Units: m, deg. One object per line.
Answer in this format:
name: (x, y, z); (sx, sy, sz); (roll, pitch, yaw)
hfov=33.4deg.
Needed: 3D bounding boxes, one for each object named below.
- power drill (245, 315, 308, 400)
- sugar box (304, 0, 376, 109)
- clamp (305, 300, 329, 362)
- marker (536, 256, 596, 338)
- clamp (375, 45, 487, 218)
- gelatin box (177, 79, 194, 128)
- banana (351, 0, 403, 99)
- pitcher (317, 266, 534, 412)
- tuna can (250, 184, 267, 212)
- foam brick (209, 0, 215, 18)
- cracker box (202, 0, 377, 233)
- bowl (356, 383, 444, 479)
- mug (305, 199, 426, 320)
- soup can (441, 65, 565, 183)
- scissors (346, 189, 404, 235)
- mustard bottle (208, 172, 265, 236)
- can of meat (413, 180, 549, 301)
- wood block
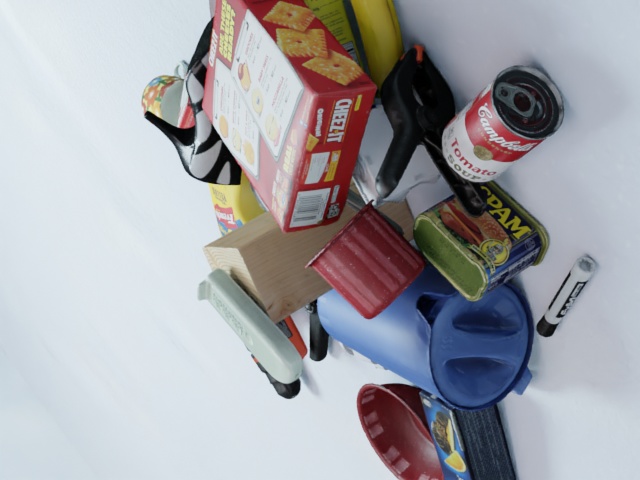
power drill: (-0.070, 0.147, 1.518); (0.184, 0.057, 0.188); (59, 165, 0)
sugar box: (0.011, -0.179, 1.105); (0.093, 0.048, 0.176); (32, 146, 65)
clamp: (-0.011, 0.069, 1.401); (0.164, 0.036, 0.210); (58, 155, 6)
marker: (0.229, 0.056, 1.002); (0.020, 0.020, 0.121); (49, 151, 22)
clamp: (0.087, -0.101, 0.977); (0.039, 0.120, 0.171); (-35, 62, 42)
gelatin box: (-0.157, -0.187, 1.360); (0.073, 0.030, 0.089); (129, 149, -61)
banana: (0.044, -0.221, 1.028); (0.070, 0.037, 0.198); (20, 133, 53)
pitcher: (0.108, 0.092, 1.142); (0.243, 0.144, 0.149); (17, 118, 58)
tuna can: (-0.052, -0.068, 1.342); (0.086, 0.033, 0.086); (41, 147, 34)
foam brick: (-0.090, -0.261, 1.201); (0.051, 0.052, 0.078); (40, 146, 35)
cracker box: (-0.037, -0.138, 1.035); (0.214, 0.072, 0.164); (56, 145, 38)
bowl: (0.117, 0.236, 1.324); (0.162, 0.055, 0.162); (41, 147, 34)
mug: (0.049, 0.019, 1.029); (0.081, 0.093, 0.117); (45, -163, 0)
soup can: (0.156, -0.098, 0.925); (0.068, 0.068, 0.102); (57, 153, 6)
scissors: (0.012, -0.076, 1.117); (0.202, 0.096, 0.016); (22, 152, 14)
mustard bottle: (-0.110, -0.043, 1.438); (0.096, 0.058, 0.191); (31, 141, 44)
can of meat: (0.149, -0.001, 1.011); (0.102, 0.083, 0.057); (47, 151, 25)
wood block: (-0.008, 0.002, 1.147); (0.090, 0.205, 0.091); (2, 119, 59)
